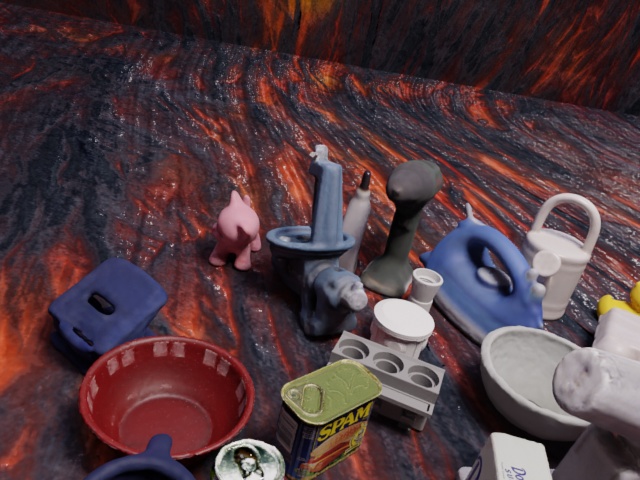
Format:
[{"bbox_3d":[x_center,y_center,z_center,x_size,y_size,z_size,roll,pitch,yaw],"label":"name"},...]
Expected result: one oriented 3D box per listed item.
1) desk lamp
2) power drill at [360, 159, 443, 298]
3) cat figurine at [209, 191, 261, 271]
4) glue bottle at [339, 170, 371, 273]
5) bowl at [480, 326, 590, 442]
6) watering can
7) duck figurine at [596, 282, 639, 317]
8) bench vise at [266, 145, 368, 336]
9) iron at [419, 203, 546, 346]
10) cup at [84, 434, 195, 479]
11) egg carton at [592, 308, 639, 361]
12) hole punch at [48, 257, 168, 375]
[{"bbox_3d":[0.258,0.189,0.509,0.203,0.213,0.117,6,28,-13],"label":"desk lamp"},{"bbox_3d":[0.124,-0.025,0.857,0.075,0.208,0.230,20,28,14],"label":"power drill"},{"bbox_3d":[-0.119,-0.021,0.842,0.067,0.118,0.128,12,28,-2],"label":"cat figurine"},{"bbox_3d":[0.053,-0.025,0.864,0.037,0.173,0.078,17,28,7],"label":"glue bottle"},{"bbox_3d":[0.262,0.180,0.678,0.167,0.075,0.167,10,28,-5],"label":"bowl"},{"bbox_3d":[0.364,0.023,0.887,0.101,0.194,0.173,15,28,4],"label":"watering can"},{"bbox_3d":[0.504,0.104,0.913,0.104,0.086,0.078,20,28,13],"label":"duck figurine"},{"bbox_3d":[0.015,0.000,0.750,0.122,0.220,0.206,-16,39,-43],"label":"bench vise"},{"bbox_3d":[0.255,0.060,0.827,0.119,0.141,0.257,-2,31,-26],"label":"iron"},{"bbox_3d":[-0.134,0.213,0.422,0.092,0.095,0.117,10,28,-5],"label":"cup"},{"bbox_3d":[0.436,0.158,0.802,0.107,0.069,0.151,24,30,21],"label":"egg carton"},{"bbox_3d":[-0.231,0.083,0.627,0.108,0.091,0.101,28,31,27],"label":"hole punch"}]
